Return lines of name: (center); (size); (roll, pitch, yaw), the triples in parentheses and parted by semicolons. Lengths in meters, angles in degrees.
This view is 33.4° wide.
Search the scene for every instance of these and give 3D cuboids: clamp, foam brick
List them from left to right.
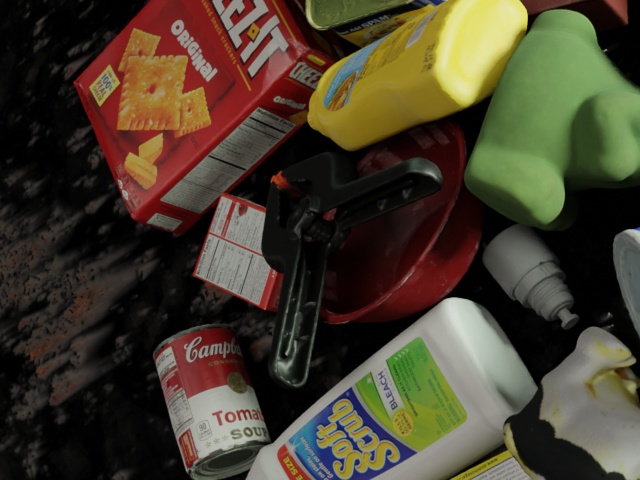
clamp: (-0.005, 0.001, 0.721); (0.164, 0.036, 0.210); (-57, 23, 3)
foam brick: (0.158, -0.165, 0.706); (0.078, 0.051, 0.053); (-9, 73, 37)

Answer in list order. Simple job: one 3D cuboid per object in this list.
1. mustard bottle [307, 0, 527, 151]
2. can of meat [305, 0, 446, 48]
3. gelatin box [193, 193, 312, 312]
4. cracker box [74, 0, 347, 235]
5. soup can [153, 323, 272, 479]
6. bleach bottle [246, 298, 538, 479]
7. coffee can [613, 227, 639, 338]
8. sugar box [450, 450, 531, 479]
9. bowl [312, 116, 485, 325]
mustard bottle: (0.049, -0.106, 0.722); (0.192, 0.058, 0.096); (-17, 36, 55)
can of meat: (0.055, -0.173, 0.766); (0.102, 0.083, 0.057); (-10, 73, 36)
gelatin box: (-0.053, 0.009, 0.845); (0.089, 0.030, 0.073); (22, 95, 40)
cracker box: (-0.095, -0.134, 0.884); (0.214, 0.072, 0.164); (-41, 59, 23)
soup can: (-0.082, 0.125, 0.818); (0.069, 0.068, 0.102); (-35, 61, 27)
bleach bottle: (0.030, 0.149, 0.729); (0.251, 0.067, 0.103); (-43, 58, 26)
coffee can: (0.235, 0.018, 0.537); (0.140, 0.102, 0.103); (-22, 64, 2)
sugar box: (0.136, 0.217, 0.641); (0.093, 0.048, 0.176); (-35, 64, 27)
bowl: (0.059, -0.004, 0.720); (0.162, 0.055, 0.162); (-44, 28, 30)
